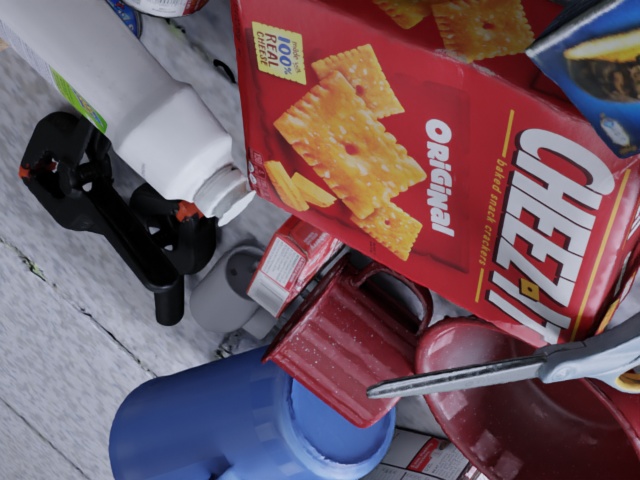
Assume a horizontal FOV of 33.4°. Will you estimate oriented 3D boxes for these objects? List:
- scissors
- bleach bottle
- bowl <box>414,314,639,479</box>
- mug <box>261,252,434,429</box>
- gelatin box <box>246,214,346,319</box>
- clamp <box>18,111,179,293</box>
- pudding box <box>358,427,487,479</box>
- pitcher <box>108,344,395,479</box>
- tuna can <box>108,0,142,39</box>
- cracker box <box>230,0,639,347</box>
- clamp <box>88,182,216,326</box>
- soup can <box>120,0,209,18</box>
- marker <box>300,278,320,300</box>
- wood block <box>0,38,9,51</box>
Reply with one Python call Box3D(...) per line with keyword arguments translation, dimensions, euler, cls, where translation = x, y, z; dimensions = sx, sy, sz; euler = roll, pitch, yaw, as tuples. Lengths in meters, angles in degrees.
Box3D(translation=(0.126, 0.046, 0.493), dimensions=(0.096, 0.201, 0.016), euler=(-55, 43, 39), cls="scissors")
Box3D(translation=(-0.131, -0.105, 0.599), dimensions=(0.251, 0.068, 0.102), euler=(46, 174, 6), cls="bleach bottle")
Box3D(translation=(0.134, 0.093, 0.622), dimensions=(0.162, 0.055, 0.162), euler=(34, 148, 24), cls="bowl")
Box3D(translation=(0.028, 0.061, 0.693), dimensions=(0.081, 0.093, 0.117), euler=(39, 119, -2), cls="mug")
Box3D(translation=(-0.004, 0.001, 0.660), dimensions=(0.030, 0.073, 0.089), euler=(40, 149, 6), cls="gelatin box")
Box3D(translation=(-0.176, -0.060, 0.804), dimensions=(0.210, 0.036, 0.164), euler=(19, 119, 49), cls="clamp")
Box3D(translation=(0.061, 0.187, 0.793), dimensions=(0.114, 0.090, 0.039), euler=(3, 130, 47), cls="pudding box")
Box3D(translation=(-0.060, 0.155, 0.827), dimensions=(0.144, 0.149, 0.243), euler=(11, 157, -34), cls="pitcher")
Box3D(translation=(-0.159, -0.152, 0.694), dimensions=(0.086, 0.033, 0.086), euler=(30, 147, 22), cls="tuna can")
Box3D(translation=(0.059, -0.049, 0.527), dimensions=(0.214, 0.072, 0.164), euler=(29, 147, 22), cls="cracker box")
Box3D(translation=(-0.121, 0.008, 0.837), dimensions=(0.120, 0.039, 0.172), euler=(51, 149, -12), cls="clamp")
Box3D(translation=(-0.072, -0.168, 0.541), dimensions=(0.068, 0.068, 0.102), euler=(42, 149, 2), cls="soup can")
Box3D(translation=(0.009, 0.049, 0.754), dimensions=(0.121, 0.020, 0.020), euler=(42, 149, 3), cls="marker")
Box3D(translation=(-0.297, -0.164, 0.750), dimensions=(0.206, 0.090, 0.090), euler=(16, 139, 54), cls="wood block")
